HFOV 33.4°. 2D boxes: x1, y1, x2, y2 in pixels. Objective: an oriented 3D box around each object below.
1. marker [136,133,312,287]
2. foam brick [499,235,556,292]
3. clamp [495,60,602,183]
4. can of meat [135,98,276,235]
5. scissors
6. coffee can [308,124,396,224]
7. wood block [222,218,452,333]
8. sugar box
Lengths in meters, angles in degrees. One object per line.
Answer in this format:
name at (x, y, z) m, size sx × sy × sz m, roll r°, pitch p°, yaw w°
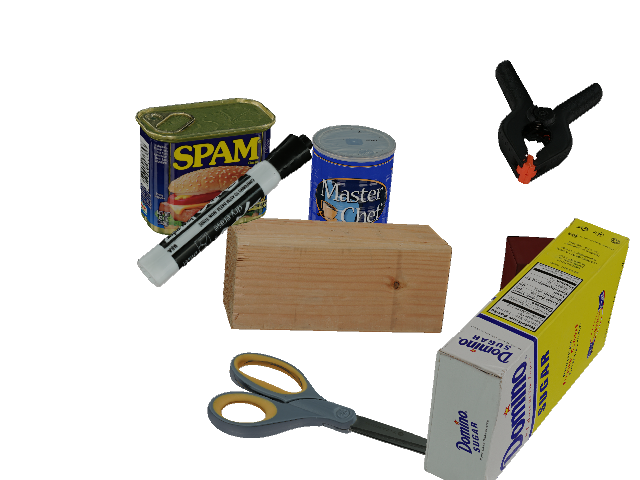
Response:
marker at (-0.051, -0.019, 0.597) m, size 0.121 × 0.020 × 0.020 m, roll -41°, pitch 14°, yaw -16°
foam brick at (0.201, 0.042, 1.006) m, size 0.053 × 0.078 × 0.051 m, roll 1°, pitch 28°, yaw -2°
clamp at (0.229, -0.134, 1.163) m, size 0.120 × 0.039 × 0.171 m, roll 19°, pitch 49°, yaw 18°
can of meat at (-0.088, -0.056, 0.816) m, size 0.101 × 0.084 × 0.057 m, roll -10°, pitch 32°, yaw -25°
scissors at (-0.001, 0.142, 0.806) m, size 0.202 × 0.016 × 0.096 m, roll 26°, pitch 40°, yaw 31°
coffee can at (0.037, -0.061, 1.335) m, size 0.103 × 0.140 × 0.103 m, roll 3°, pitch 28°, yaw -2°
wood block at (0.013, 0.034, 1.045) m, size 0.206 × 0.091 × 0.090 m, roll 3°, pitch 15°, yaw -11°
sugar box at (0.128, 0.066, 0.647) m, size 0.048 × 0.093 × 0.175 m, roll 21°, pitch 38°, yaw 27°
